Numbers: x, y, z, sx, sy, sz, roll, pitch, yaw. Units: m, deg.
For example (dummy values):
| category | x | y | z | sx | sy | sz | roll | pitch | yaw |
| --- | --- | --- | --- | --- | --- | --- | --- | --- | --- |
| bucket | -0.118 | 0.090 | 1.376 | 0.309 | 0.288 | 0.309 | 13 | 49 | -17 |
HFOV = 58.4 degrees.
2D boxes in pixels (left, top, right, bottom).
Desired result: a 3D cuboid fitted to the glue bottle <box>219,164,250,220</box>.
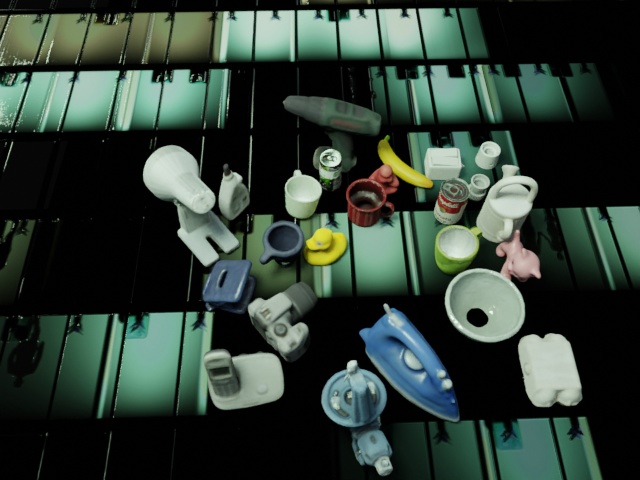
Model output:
| category | x | y | z | sx | sy | sz | roll | pitch | yaw |
| --- | --- | --- | --- | --- | --- | --- | --- | --- | --- |
| glue bottle | -0.203 | -0.119 | 1.316 | 0.037 | 0.173 | 0.078 | 34 | 65 | 18 |

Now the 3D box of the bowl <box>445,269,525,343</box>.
| category | x | y | z | sx | sy | sz | roll | pitch | yaw |
| --- | --- | --- | --- | --- | --- | --- | --- | --- | --- |
| bowl | 0.343 | 0.150 | 1.219 | 0.167 | 0.075 | 0.167 | 0 | 59 | 0 |

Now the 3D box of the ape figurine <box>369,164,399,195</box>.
| category | x | y | z | sx | sy | sz | roll | pitch | yaw |
| --- | --- | --- | --- | --- | --- | --- | --- | --- | --- |
| ape figurine | 0.154 | -0.148 | 1.383 | 0.077 | 0.092 | 0.076 | 16 | 61 | 9 |

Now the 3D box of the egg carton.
| category | x | y | z | sx | sy | sz | roll | pitch | yaw |
| --- | --- | --- | --- | --- | --- | --- | --- | --- | --- |
| egg carton | 0.461 | 0.263 | 1.157 | 0.107 | 0.069 | 0.150 | -2 | 59 | -2 |

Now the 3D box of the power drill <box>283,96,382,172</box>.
| category | x | y | z | sx | sy | sz | roll | pitch | yaw |
| --- | --- | --- | --- | --- | --- | --- | --- | --- | --- |
| power drill | 0.029 | -0.257 | 1.379 | 0.229 | 0.208 | 0.075 | 5 | 59 | 2 |

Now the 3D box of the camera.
| category | x | y | z | sx | sy | sz | roll | pitch | yaw |
| --- | --- | --- | --- | --- | --- | --- | --- | --- | --- |
| camera | -0.062 | 0.156 | 1.197 | 0.137 | 0.101 | 0.143 | -37 | 66 | -20 |

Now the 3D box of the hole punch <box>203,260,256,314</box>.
| category | x | y | z | sx | sy | sz | roll | pitch | yaw |
| --- | --- | --- | --- | --- | --- | --- | --- | --- | --- |
| hole punch | -0.199 | 0.097 | 1.236 | 0.101 | 0.091 | 0.109 | 11 | 60 | 6 |

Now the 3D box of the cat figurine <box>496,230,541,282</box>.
| category | x | y | z | sx | sy | sz | roll | pitch | yaw |
| --- | --- | --- | --- | --- | --- | --- | --- | --- | --- |
| cat figurine | 0.440 | 0.039 | 1.260 | 0.067 | 0.118 | 0.128 | -1 | 59 | -1 |

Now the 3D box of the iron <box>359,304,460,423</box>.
| category | x | y | z | sx | sy | sz | roll | pitch | yaw |
| --- | --- | --- | --- | --- | --- | --- | --- | --- | --- |
| iron | 0.195 | 0.238 | 1.128 | 0.119 | 0.141 | 0.257 | -34 | 65 | -19 |

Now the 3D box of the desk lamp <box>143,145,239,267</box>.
| category | x | y | z | sx | sy | sz | roll | pitch | yaw |
| --- | --- | --- | --- | --- | --- | --- | --- | --- | --- |
| desk lamp | -0.282 | -0.081 | 1.270 | 0.118 | 0.213 | 0.203 | -37 | 66 | -20 |

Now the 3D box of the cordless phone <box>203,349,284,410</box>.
| category | x | y | z | sx | sy | sz | roll | pitch | yaw |
| --- | --- | --- | --- | --- | --- | --- | --- | --- | --- |
| cordless phone | -0.146 | 0.252 | 1.091 | 0.147 | 0.185 | 0.094 | -11 | 60 | -7 |

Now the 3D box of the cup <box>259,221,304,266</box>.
| category | x | y | z | sx | sy | sz | roll | pitch | yaw |
| --- | --- | --- | --- | --- | --- | --- | --- | --- | --- |
| cup | -0.088 | 0.027 | 1.277 | 0.091 | 0.095 | 0.118 | 36 | 65 | 19 |

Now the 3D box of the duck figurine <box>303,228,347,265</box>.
| category | x | y | z | sx | sy | sz | roll | pitch | yaw |
| --- | --- | --- | --- | --- | --- | --- | --- | --- | --- |
| duck figurine | 0.012 | 0.005 | 1.296 | 0.105 | 0.086 | 0.077 | -22 | 62 | -13 |

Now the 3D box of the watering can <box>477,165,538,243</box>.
| category | x | y | z | sx | sy | sz | roll | pitch | yaw |
| --- | --- | --- | --- | --- | --- | --- | --- | --- | --- |
| watering can | 0.423 | -0.090 | 1.292 | 0.101 | 0.194 | 0.172 | -10 | 60 | -6 |

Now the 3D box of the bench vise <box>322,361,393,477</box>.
| category | x | y | z | sx | sy | sz | roll | pitch | yaw |
| --- | --- | --- | --- | --- | --- | --- | --- | --- | --- |
| bench vise | 0.087 | 0.308 | 1.039 | 0.122 | 0.220 | 0.207 | -36 | 66 | -19 |
